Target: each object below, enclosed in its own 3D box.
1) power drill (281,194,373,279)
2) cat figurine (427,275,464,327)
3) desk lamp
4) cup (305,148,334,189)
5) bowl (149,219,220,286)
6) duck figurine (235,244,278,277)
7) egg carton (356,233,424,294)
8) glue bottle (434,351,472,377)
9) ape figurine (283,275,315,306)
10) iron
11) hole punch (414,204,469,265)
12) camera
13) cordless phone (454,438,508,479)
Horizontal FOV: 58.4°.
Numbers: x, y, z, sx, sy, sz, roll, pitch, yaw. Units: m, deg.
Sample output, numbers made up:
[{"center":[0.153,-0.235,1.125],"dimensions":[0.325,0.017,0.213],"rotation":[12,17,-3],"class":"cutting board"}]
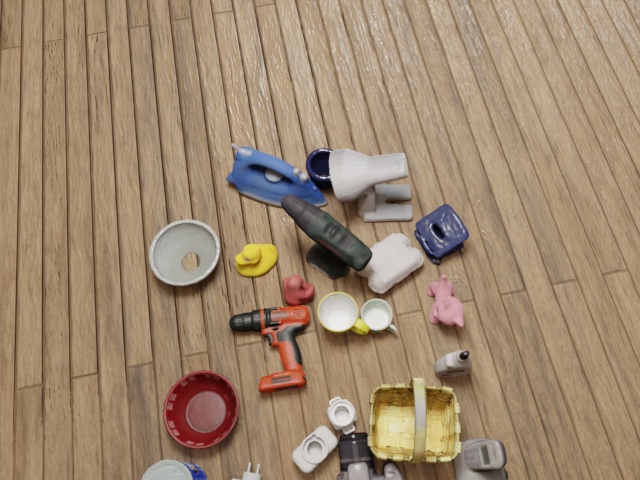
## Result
[{"center":[0.012,0.005,1.290],"dimensions":[0.229,0.208,0.076],"rotation":[33,72,14],"class":"power drill"},{"center":[0.281,0.140,1.274],"dimensions":[0.067,0.118,0.128],"rotation":[-4,67,1],"class":"cat figurine"},{"center":[0.124,-0.133,1.342],"dimensions":[0.203,0.213,0.118],"rotation":[-2,67,1],"class":"desk lamp"},{"center":[0.019,-0.157,1.420],"dimensions":[0.092,0.095,0.117],"rotation":[-30,69,-10],"class":"cup"},{"center":[-0.313,0.040,1.358],"dimensions":[0.167,0.075,0.167],"rotation":[-1,67,2],"class":"bowl"},{"center":[-0.152,0.036,1.348],"dimensions":[0.104,0.086,0.077],"rotation":[-24,68,-8],"class":"duck figurine"},{"center":[0.161,0.053,1.341],"dimensions":[0.150,0.069,0.107],"rotation":[-35,70,-12],"class":"egg carton"},{"center":[0.287,0.254,1.195],"dimensions":[0.078,0.173,0.037],"rotation":[-6,67,-1],"class":"glue bottle"},{"center":[-0.054,0.109,1.311],"dimensions":[0.077,0.092,0.076],"rotation":[38,73,16],"class":"ape figurine"},{"center":[-0.103,-0.161,1.400],"dimensions":[0.258,0.141,0.119],"rotation":[20,69,10],"class":"iron"},{"center":[0.285,-0.014,1.353],"dimensions":[0.101,0.091,0.108],"rotation":[-27,69,-9],"class":"hole punch"},{"center":[0.092,0.460,1.154],"dimensions":[0.143,0.101,0.137],"rotation":[-7,67,-1],"class":"camera"},{"center":[0.324,0.457,1.103],"dimensions":[0.094,0.185,0.147],"rotation":[-9,67,-2],"class":"cordless phone"}]
